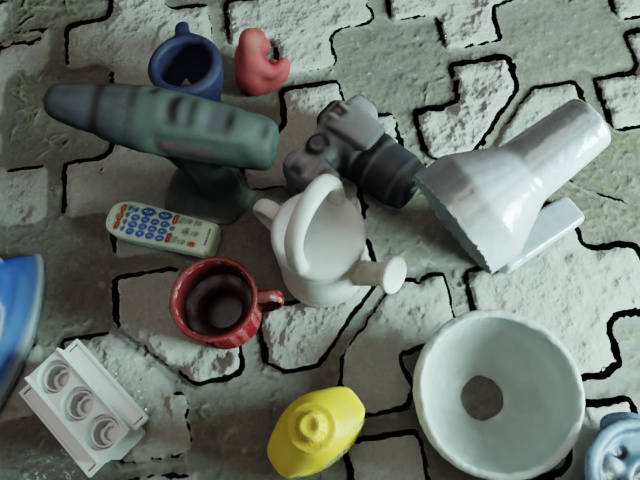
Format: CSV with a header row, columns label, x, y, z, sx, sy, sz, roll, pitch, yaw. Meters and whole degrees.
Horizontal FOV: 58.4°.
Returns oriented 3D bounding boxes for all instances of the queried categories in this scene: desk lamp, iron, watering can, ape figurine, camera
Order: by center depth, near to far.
label,x,y,z,sx,sy,sz,roll,pitch,yaw
desk lamp,0.198,-0.046,0.596,0.203,0.213,0.117,-33,71,-9
watering can,0.007,0.000,0.599,0.172,0.194,0.101,8,69,6
iron,-0.398,0.107,0.607,0.118,0.141,0.258,19,71,10
camera,0.048,-0.091,0.682,0.136,0.101,0.143,37,75,16
ape figurine,-0.082,-0.240,0.751,0.076,0.092,0.077,-43,73,-13

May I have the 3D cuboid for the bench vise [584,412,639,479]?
label,x,y,z,sx,sy,sz,roll,pitch,yaw
bench vise,0.297,0.245,0.475,0.121,0.220,0.207,-5,69,2

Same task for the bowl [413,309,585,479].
label,x,y,z,sx,sy,sz,roll,pitch,yaw
bowl,0.177,0.160,0.593,0.167,0.075,0.167,-1,69,3

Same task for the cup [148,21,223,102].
label,x,y,z,sx,sy,sz,roll,pitch,yaw
cup,-0.166,-0.212,0.743,0.091,0.095,0.117,-11,69,-1

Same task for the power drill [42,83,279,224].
label,x,y,z,sx,sy,sz,roll,pitch,yaw
power drill,-0.155,-0.094,0.636,0.229,0.208,0.075,5,69,5
